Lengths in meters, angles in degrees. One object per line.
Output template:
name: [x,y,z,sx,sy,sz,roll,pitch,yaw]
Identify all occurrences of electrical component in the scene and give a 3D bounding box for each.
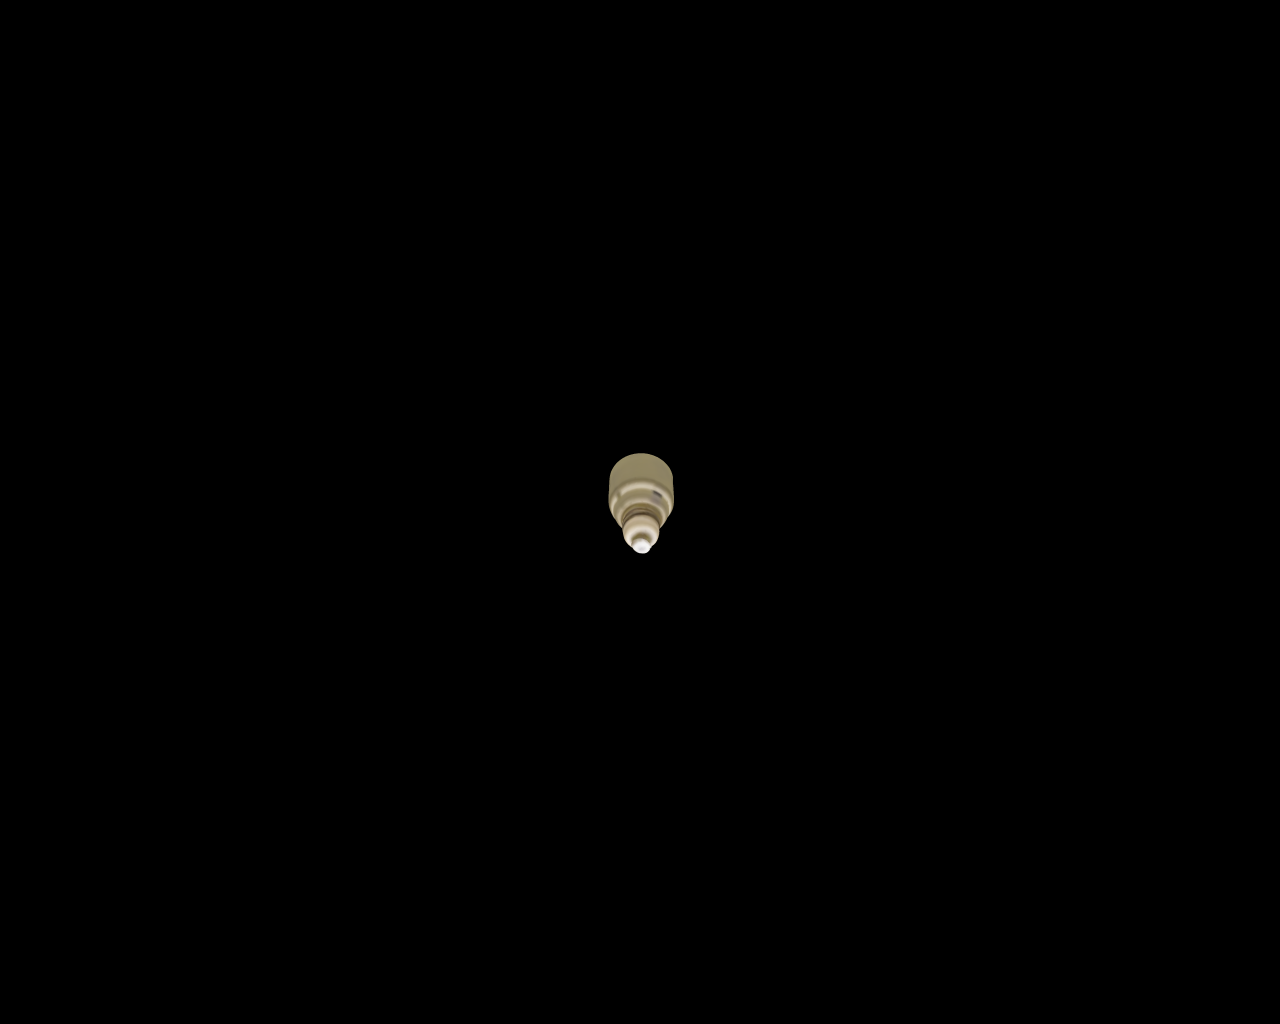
electrical component: [0.001,-0.003,0.650,0.040,0.040,0.078,0,39,0]
